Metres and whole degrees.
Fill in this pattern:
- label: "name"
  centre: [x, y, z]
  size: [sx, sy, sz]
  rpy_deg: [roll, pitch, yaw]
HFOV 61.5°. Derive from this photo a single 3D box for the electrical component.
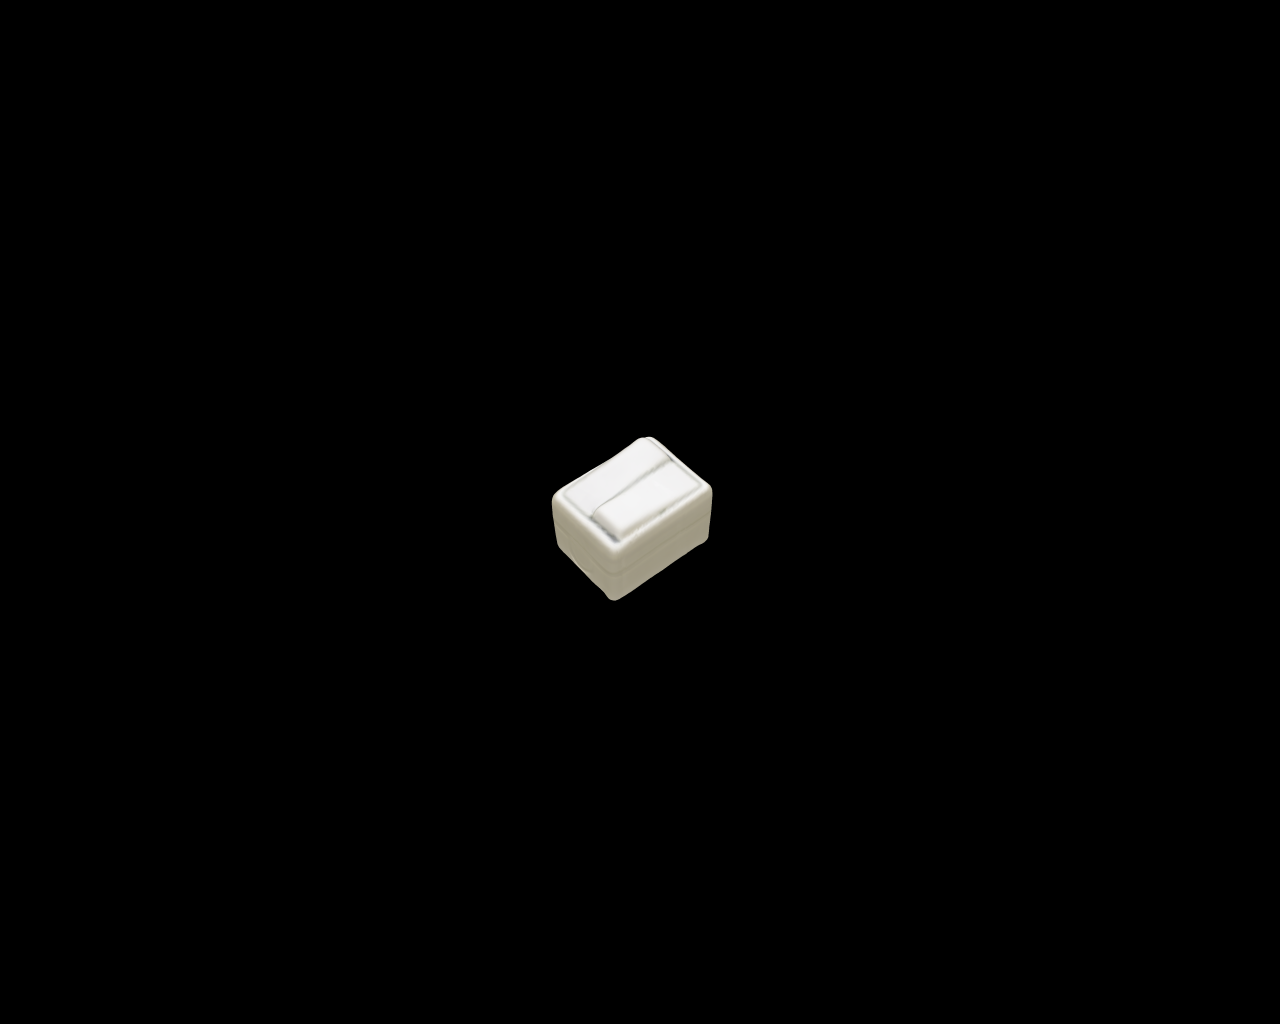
- label: "electrical component"
  centre: [0.001, -0.003, 0.650]
  size: [0.096, 0.061, 0.062]
  rpy_deg: [-33, 58, -24]
